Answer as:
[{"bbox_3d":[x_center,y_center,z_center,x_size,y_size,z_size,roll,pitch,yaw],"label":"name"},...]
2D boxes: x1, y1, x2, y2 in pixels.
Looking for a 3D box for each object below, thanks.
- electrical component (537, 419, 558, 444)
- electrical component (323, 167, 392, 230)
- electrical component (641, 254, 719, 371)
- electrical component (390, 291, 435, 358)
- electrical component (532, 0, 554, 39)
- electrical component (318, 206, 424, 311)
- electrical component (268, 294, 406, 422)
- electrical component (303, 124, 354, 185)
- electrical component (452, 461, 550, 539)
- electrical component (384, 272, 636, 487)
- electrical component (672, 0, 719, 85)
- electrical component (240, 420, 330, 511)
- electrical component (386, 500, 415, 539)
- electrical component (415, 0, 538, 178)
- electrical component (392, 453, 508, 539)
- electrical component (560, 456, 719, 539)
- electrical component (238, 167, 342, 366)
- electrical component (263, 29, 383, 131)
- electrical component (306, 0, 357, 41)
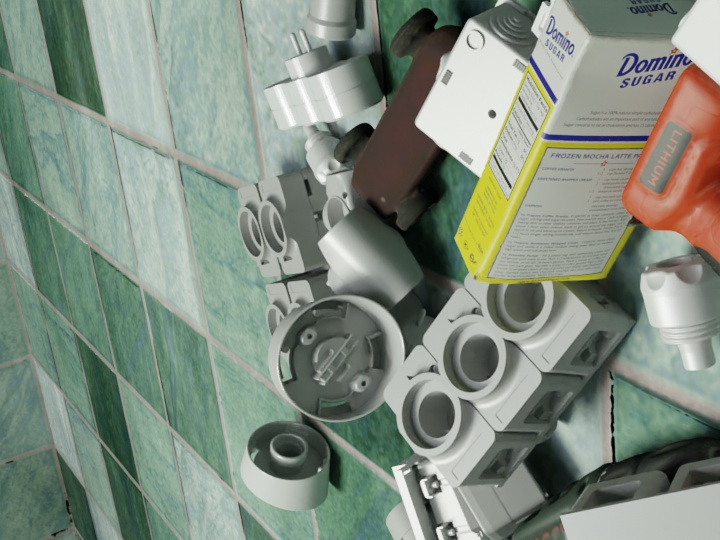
[{"bbox_3d":[0.120,0.089,0.762,0.045,0.045,0.055,39,139,47],"label":"electrical component"},{"bbox_3d":[-0.007,-0.047,0.915,0.079,0.044,0.077,1,107,62],"label":"electrical component"},{"bbox_3d":[0.184,0.025,0.603,0.043,0.043,0.062,0,108,62],"label":"electrical component"},{"bbox_3d":[0.049,0.062,0.870,0.138,0.052,0.073,54,148,31],"label":"electrical component"},{"bbox_3d":[0.132,-0.141,0.583,0.048,0.055,0.066,57,150,27],"label":"electrical component"},{"bbox_3d":[0.000,0.000,0.861,0.077,0.044,0.079,46,137,0],"label":"electrical component"},{"bbox_3d":[-0.021,0.068,0.840,0.064,0.099,0.099,-3,104,69],"label":"electrical component"},{"bbox_3d":[-0.032,-0.104,0.938,0.061,0.035,0.035,60,151,27],"label":"electrical component"},{"bbox_3d":[0.093,0.149,0.807,0.096,0.061,0.061,59,-178,24],"label":"electrical component"},{"bbox_3d":[0.091,0.059,0.704,0.150,0.062,0.089,-56,51,21],"label":"electrical component"},{"bbox_3d":[0.187,-0.123,0.445,0.048,0.100,0.099,47,147,16],"label":"electrical component"},{"bbox_3d":[-0.079,0.212,1.160,0.099,0.099,0.064,46,137,40],"label":"electrical component"},{"bbox_3d":[0.056,0.233,0.964,0.047,0.055,0.055,55,149,37],"label":"electrical component"},{"bbox_3d":[0.091,-0.100,0.648,0.100,0.048,0.099,41,132,14],"label":"electrical component"},{"bbox_3d":[0.081,0.206,0.879,0.063,0.079,0.121,-19,89,34],"label":"electrical component"},{"bbox_3d":[0.194,0.201,0.582,0.105,0.060,0.186,-18,89,25],"label":"electrical component"},{"bbox_3d":[-0.053,0.002,1.016,0.105,0.060,0.186,-7,100,63],"label":"electrical component"},{"bbox_3d":[-0.038,-0.161,0.882,0.138,0.052,0.073,5,120,62],"label":"electrical component"},{"bbox_3d":[-0.021,-0.209,0.847,0.040,0.040,0.046,43,137,43],"label":"electrical component"}]
